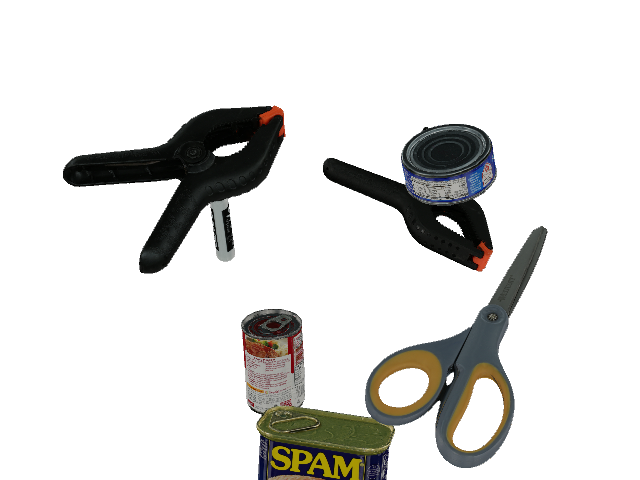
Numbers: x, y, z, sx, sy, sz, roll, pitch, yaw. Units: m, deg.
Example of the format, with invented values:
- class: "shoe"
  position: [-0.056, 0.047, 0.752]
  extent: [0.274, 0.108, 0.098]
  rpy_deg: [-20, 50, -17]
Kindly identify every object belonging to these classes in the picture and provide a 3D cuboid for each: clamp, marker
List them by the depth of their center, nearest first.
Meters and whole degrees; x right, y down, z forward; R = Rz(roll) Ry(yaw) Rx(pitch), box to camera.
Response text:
- class: "clamp"
  position: [-0.105, -0.057, 0.807]
  extent: [0.171, 0.120, 0.039]
  rpy_deg: [-39, -22, -28]
- class: "marker"
  position: [-0.095, -0.023, 1.023]
  extent: [0.020, 0.020, 0.121]
  rpy_deg: [0, -38, 0]
- class: "clamp"
  position: [0.111, -0.044, 1.201]
  extent: [0.164, 0.210, 0.036]
  rpy_deg: [-15, -37, -27]

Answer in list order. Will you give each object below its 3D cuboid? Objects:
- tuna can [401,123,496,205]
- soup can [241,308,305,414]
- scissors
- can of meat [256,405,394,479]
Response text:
- class: "tuna can"
  position: [0.118, -0.072, 0.986]
  extent: [0.086, 0.034, 0.086]
  rpy_deg: [-10, 38, 8]
- class: "soup can"
  position: [-0.052, 0.137, 1.202]
  extent: [0.068, 0.102, 0.068]
  rpy_deg: [-2, 24, 1]
- class: "scissors"
  position: [0.087, 0.054, 0.665]
  extent: [0.096, 0.016, 0.201]
  rpy_deg: [7, 44, 11]
- class: "can of meat"
  position: [0.001, 0.179, 0.809]
  extent: [0.102, 0.084, 0.057]
  rpy_deg: [7, 14, 11]
